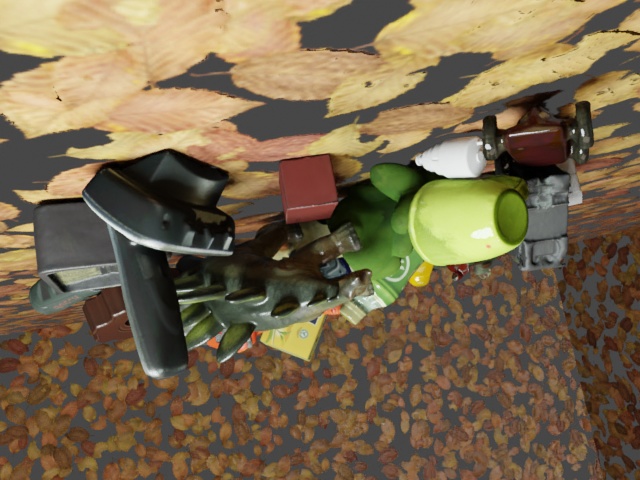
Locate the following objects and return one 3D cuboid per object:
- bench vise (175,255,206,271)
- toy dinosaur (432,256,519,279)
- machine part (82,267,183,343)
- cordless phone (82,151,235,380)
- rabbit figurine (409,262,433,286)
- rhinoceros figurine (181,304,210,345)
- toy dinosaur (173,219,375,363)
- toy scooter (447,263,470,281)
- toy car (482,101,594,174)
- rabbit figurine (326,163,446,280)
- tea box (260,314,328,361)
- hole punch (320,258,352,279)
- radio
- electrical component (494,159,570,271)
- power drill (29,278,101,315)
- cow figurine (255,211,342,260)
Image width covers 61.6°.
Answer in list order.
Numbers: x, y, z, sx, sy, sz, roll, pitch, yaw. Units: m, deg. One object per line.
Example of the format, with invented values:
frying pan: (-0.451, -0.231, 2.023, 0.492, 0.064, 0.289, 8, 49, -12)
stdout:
bench vise: (-0.143, 0.077, 1.002, 0.224, 0.129, 0.240, -6, 158, 36)
toy dinosaur: (0.323, 0.016, 1.271, 0.405, 0.131, 0.192, -4, 159, -8)
machine part: (-0.296, 0.111, 0.882, 0.179, 0.056, 0.179, -24, 164, -7)
cordless phone: (-0.126, 0.025, 0.485, 0.089, 0.184, 0.146, -17, 170, 17)
rabbit figurine: (0.113, 0.019, 0.962, 0.173, 0.162, 0.122, 9, -178, -6)
rhinoceros figurine: (-0.194, 0.129, 0.860, 0.112, 0.073, 0.190, -4, 165, -10)
toy dinosaur: (-0.094, 0.051, 0.640, 0.198, 0.105, 0.472, -24, -171, -29)
toy scooter: (0.293, 0.009, 1.077, 0.184, 0.135, 0.075, -7, 170, -26)
toy car: (0.206, -0.096, 0.504, 0.089, 0.053, 0.202, -1, 180, 26)
rabbit figurine: (0.094, -0.043, 0.658, 0.170, 0.121, 0.159, -30, 162, 9)
tea box: (-0.034, 0.131, 1.014, 0.098, 0.169, 0.068, 18, 164, 9)
hole punch: (-0.016, 0.035, 0.935, 0.092, 0.142, 0.116, -34, -167, -15)
radio: (-0.252, 0.012, 0.635, 0.131, 0.073, 0.229, -6, 173, -22)
electrical component: (0.248, -0.041, 0.645, 0.058, 0.114, 0.134, -5, -159, 4)
power drill: (-0.344, 0.068, 0.900, 0.232, 0.086, 0.207, -21, 173, 19)
cow figurine: (-0.002, -0.002, 0.811, 0.195, 0.085, 0.127, -6, 176, -13)
